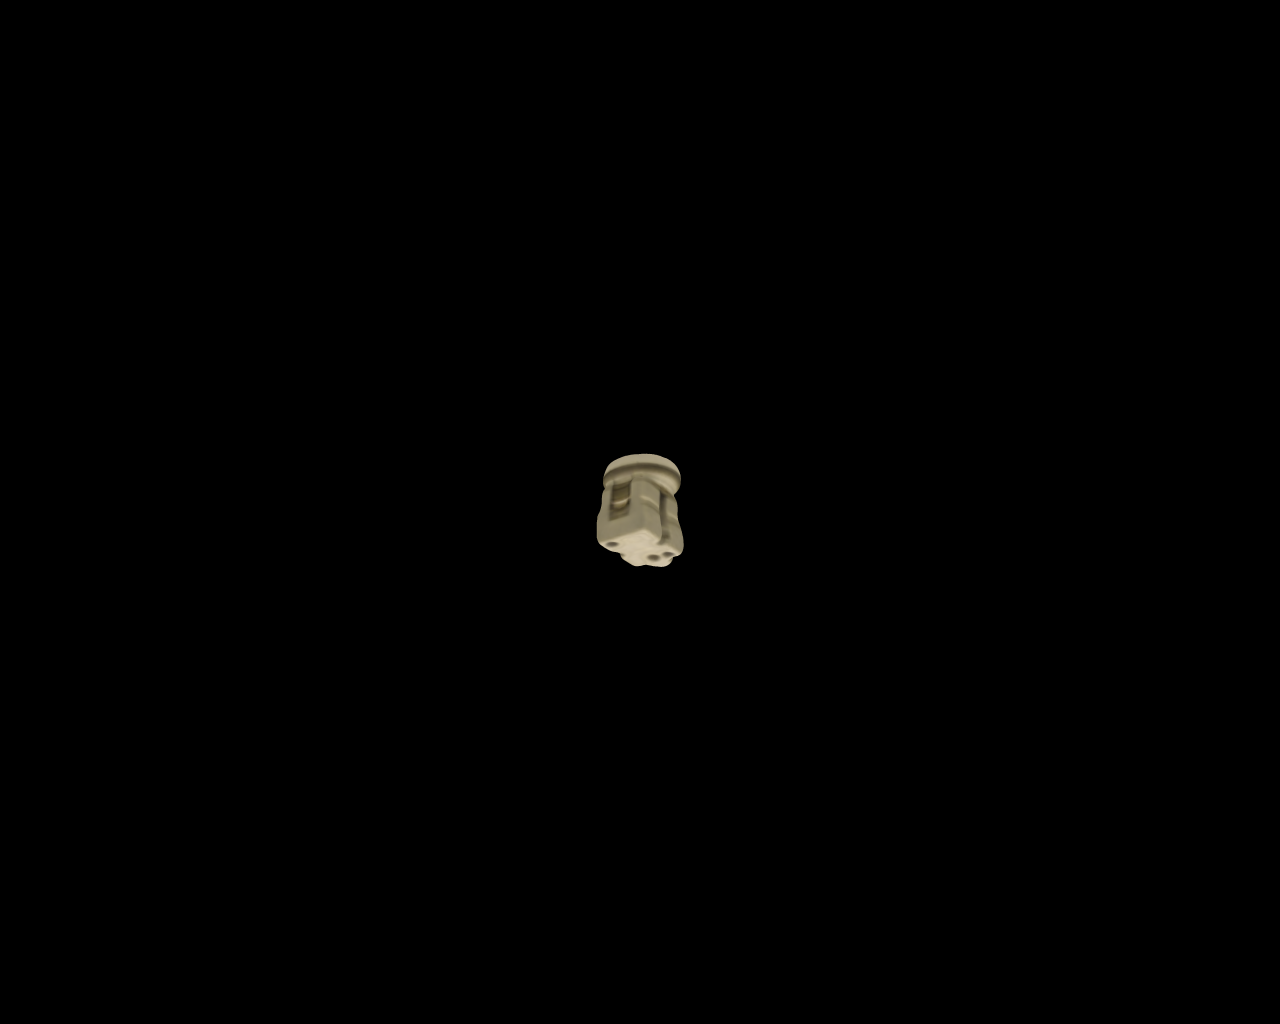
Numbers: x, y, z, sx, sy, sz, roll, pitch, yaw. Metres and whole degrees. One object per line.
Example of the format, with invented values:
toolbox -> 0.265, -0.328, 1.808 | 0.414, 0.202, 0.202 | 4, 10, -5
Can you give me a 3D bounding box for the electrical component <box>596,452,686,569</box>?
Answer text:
electrical component -> 0.001, -0.003, 0.650 | 0.048, 0.055, 0.066 | -16, -31, 28
